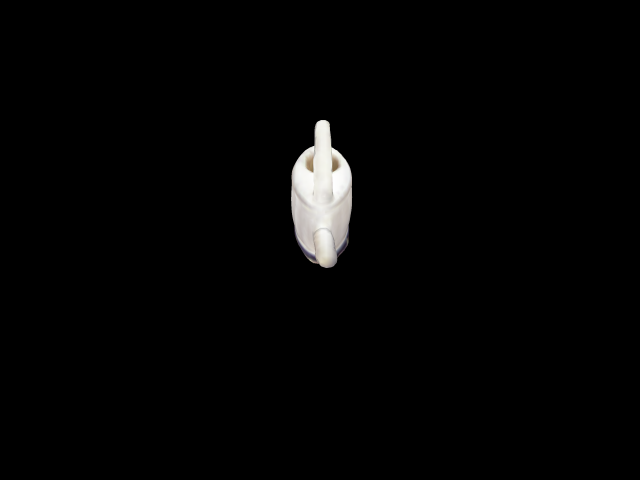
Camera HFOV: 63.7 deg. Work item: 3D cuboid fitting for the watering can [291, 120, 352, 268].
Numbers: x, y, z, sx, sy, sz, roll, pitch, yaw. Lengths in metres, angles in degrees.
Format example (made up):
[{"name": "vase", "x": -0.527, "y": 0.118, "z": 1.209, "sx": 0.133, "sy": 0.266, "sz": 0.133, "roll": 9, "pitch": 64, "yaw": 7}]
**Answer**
[{"name": "watering can", "x": 0.003, "y": -0.043, "z": 0.850, "sx": 0.104, "sy": 0.356, "sz": 0.219, "roll": 0, "pitch": -42, "yaw": 0}]
